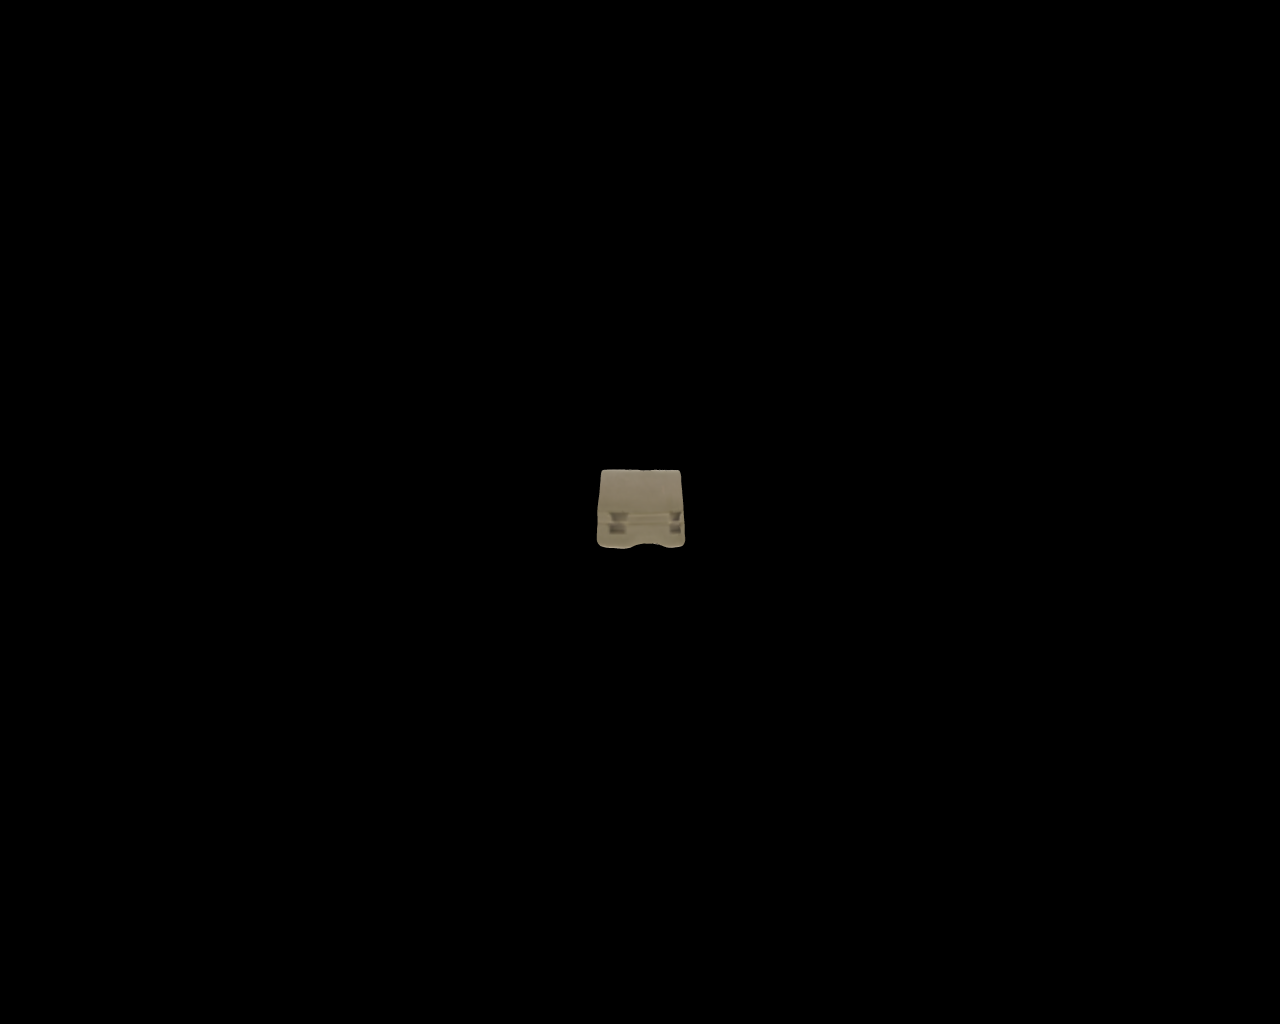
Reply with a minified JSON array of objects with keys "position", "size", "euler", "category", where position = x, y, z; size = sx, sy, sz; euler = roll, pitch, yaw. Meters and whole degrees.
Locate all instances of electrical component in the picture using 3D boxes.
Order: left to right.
[{"position":[0.001,-0.003,0.650],"size":[0.055,0.047,0.055],"euler":[0,2,0],"category":"electrical component"}]
